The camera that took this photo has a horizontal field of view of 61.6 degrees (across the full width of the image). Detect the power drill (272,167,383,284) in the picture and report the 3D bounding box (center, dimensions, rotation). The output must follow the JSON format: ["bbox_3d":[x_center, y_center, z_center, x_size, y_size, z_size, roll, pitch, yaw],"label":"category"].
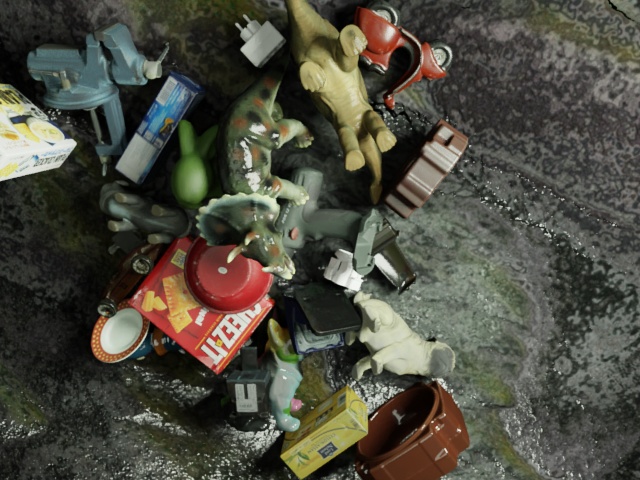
[{"bbox_3d":[-0.002,-0.003,0.943,0.208,0.086,0.231,19,100,33],"label":"power drill"}]

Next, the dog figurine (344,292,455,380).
[{"bbox_3d":[0.156,0.180,1.011,0.190,0.121,0.172,0,80,-25],"label":"dog figurine"}]

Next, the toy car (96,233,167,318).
[{"bbox_3d":[-0.347,0.061,0.980,0.053,0.089,0.202,37,121,-15],"label":"toy car"}]

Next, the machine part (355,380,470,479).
[{"bbox_3d":[0.162,0.360,0.986,0.201,0.201,0.087,-37,97,12],"label":"machine part"}]

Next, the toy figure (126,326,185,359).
[{"bbox_3d":[-0.329,0.196,1.050,0.155,0.058,0.064,-9,139,2],"label":"toy figure"}]

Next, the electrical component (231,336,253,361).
[{"bbox_3d":[-0.188,0.197,1.047,0.102,0.045,0.078,-41,95,11],"label":"electrical component"}]

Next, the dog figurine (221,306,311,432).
[{"bbox_3d":[-0.101,0.242,1.027,0.192,0.108,0.219,-3,100,7],"label":"dog figurine"}]

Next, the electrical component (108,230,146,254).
[{"bbox_3d":[-0.357,0.005,1.022,0.094,0.021,0.063,-41,99,12],"label":"electrical component"}]

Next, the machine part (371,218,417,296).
[{"bbox_3d":[0.130,0.033,0.986,0.084,0.039,0.138,-33,100,-2],"label":"machine part"}]

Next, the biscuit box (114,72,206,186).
[{"bbox_3d":[-0.279,-0.194,0.944,0.059,0.063,0.202,35,103,-5],"label":"biscuit box"}]

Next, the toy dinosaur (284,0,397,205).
[{"bbox_3d":[0.009,-0.269,0.831,0.105,0.199,0.470,-22,112,0],"label":"toy dinosaur"}]

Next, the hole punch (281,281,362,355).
[{"bbox_3d":[-0.002,0.141,0.979,0.142,0.116,0.092,-5,140,-31],"label":"hole punch"}]

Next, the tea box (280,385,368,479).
[{"bbox_3d":[0.010,0.375,1.055,0.169,0.098,0.068,-39,98,14],"label":"tea box"}]

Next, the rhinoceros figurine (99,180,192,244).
[{"bbox_3d":[-0.317,-0.056,0.952,0.191,0.112,0.073,19,111,20],"label":"rhinoceros figurine"}]

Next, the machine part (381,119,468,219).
[{"bbox_3d":[0.167,-0.116,0.883,0.056,0.179,0.179,36,104,-2],"label":"machine part"}]

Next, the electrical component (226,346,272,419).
[{"bbox_3d":[-0.125,0.254,0.955,0.075,0.048,0.119,2,100,5],"label":"electrical component"}]

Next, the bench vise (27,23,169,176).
[{"bbox_3d":[-0.367,-0.240,0.916,0.224,0.129,0.240,-3,125,-5],"label":"bench vise"}]

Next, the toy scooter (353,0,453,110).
[{"bbox_3d":[0.117,-0.298,0.887,0.184,0.075,0.135,31,106,-9],"label":"toy scooter"}]

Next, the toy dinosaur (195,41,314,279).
[{"bbox_3d":[-0.108,-0.138,0.855,0.131,0.192,0.404,-4,87,29],"label":"toy dinosaur"}]

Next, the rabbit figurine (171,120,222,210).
[{"bbox_3d":[-0.192,-0.117,0.903,0.121,0.170,0.159,7,106,2],"label":"rabbit figurine"}]
